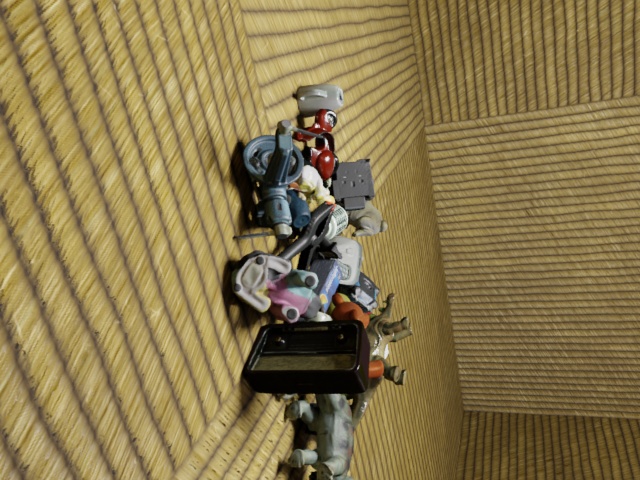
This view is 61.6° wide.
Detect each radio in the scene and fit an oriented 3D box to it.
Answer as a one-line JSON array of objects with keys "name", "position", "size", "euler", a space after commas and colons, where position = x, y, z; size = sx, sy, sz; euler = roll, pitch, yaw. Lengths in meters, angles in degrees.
[{"name": "radio", "position": [-0.019, 0.225, 1.042], "size": [0.131, 0.230, 0.073], "euler": [-73, 152, -48]}]

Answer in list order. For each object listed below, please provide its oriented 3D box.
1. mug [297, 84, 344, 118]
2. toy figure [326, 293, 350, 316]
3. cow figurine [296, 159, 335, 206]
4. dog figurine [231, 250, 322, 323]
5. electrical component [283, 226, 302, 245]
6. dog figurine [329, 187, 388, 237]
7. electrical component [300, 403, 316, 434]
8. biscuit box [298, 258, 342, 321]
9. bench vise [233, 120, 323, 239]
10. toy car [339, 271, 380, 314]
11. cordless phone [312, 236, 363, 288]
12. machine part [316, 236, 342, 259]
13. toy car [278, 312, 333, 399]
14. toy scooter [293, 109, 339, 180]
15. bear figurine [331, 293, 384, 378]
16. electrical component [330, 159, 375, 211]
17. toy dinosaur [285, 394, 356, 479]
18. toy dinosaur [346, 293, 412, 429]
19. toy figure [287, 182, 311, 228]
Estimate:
[{"name": "mug", "position": [0.000, -0.362, 1.364], "size": [0.109, 0.107, 0.080], "euler": [20, 67, -69]}, {"name": "toy figure", "position": [0.044, 0.177, 1.363], "size": [0.180, 0.082, 0.089], "euler": [19, 50, -86]}, {"name": "cow figurine", "position": [-0.022, -0.139, 1.308], "size": [0.167, 0.068, 0.098], "euler": [30, 51, -56]}, {"name": "dog figurine", "position": [-0.083, 0.101, 1.080], "size": [0.219, 0.192, 0.108], "euler": [125, -11, -81]}, {"name": "electrical component", "position": [-0.064, -0.039, 1.225], "size": [0.078, 0.045, 0.102], "euler": [61, 32, -36]}, {"name": "dog figurine", "position": [0.102, -0.113, 1.498], "size": [0.121, 0.172, 0.190], "euler": [-60, 149, -72]}, {"name": "electrical component", "position": [-0.004, 0.427, 1.285], "size": [0.119, 0.048, 0.075], "euler": [57, 35, -53]}, {"name": "biscuit box", "position": [-0.012, 0.132, 1.267], "size": [0.203, 0.063, 0.059], "euler": [-63, 143, -39]}, {"name": "bench vise", "position": [-0.085, -0.126, 1.025], "size": [0.240, 0.129, 0.224], "euler": [118, -25, -58]}, {"name": "toy car", "position": [0.101, 0.159, 1.510], "size": [0.109, 0.103, 0.162], "euler": [38, 23, -15]}, {"name": "cordless phone", "position": [0.026, 0.033, 1.412], "size": [0.184, 0.089, 0.146], "euler": [40, 47, -36]}, {"name": "machine part", "position": [-0.003, -0.004, 1.307], "size": [0.039, 0.084, 0.138], "euler": [-45, 106, -18]}, {"name": "toy car", "position": [-0.035, 0.248, 1.156], "size": [0.073, 0.056, 0.201], "euler": [35, 83, -54]}, {"name": "toy scooter", "position": [-0.014, -0.231, 1.342], "size": [0.135, 0.075, 0.183], "euler": [-23, 123, -44]}, {"name": "bear figurine", "position": [0.079, 0.219, 1.230], "size": [0.132, 0.120, 0.195], "euler": [-5, 113, -32]}, {"name": "electrical component", "position": [0.086, -0.145, 1.438], "size": [0.058, 0.115, 0.134], "euler": [87, -4, -83]}, {"name": "toy dinosaur", "position": [0.022, 0.429, 1.197], "size": [0.192, 0.131, 0.405], "euler": [42, 44, -50]}, {"name": "toy dinosaur", "position": [0.129, 0.334, 1.429], "size": [0.104, 0.199, 0.471], "euler": [62, 38, -44]}, {"name": "toy figure", "position": [-0.063, -0.094, 1.171], "size": [0.057, 0.064, 0.155], "euler": [49, 12, -51]}]
